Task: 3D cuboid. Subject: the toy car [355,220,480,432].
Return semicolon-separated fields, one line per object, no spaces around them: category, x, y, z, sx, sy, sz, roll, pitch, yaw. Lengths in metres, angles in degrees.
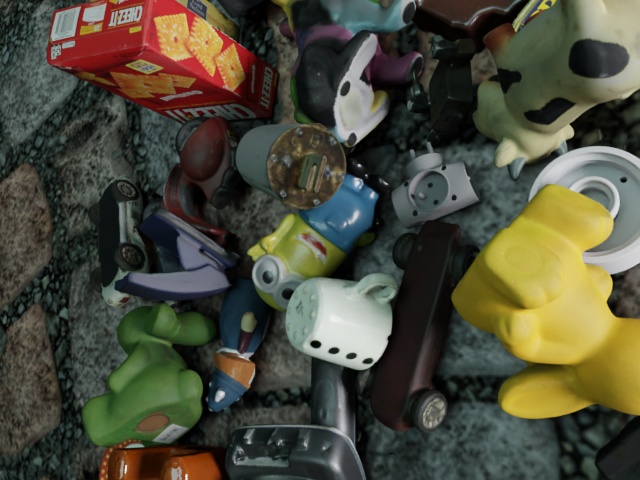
toy car;0.097;0.082;0.517;0.089;0.053;0.202;12;84;52

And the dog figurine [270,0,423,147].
dog figurine;-0.003;-0.219;0.600;0.219;0.108;0.191;35;80;35

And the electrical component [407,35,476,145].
electrical component;0.118;-0.150;0.528;0.045;0.102;0.078;7;72;-5

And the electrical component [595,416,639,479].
electrical component;0.275;0.180;0.392;0.134;0.058;0.115;-47;59;14

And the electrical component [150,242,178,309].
electrical component;-0.208;0.048;0.717;0.094;0.021;0.063;42;102;35

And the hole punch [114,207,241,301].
hole punch;-0.164;0.035;0.609;0.142;0.115;0.092;-23;39;59

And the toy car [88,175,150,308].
toy car;-0.275;-0.003;0.737;0.073;0.056;0.202;-38;51;25

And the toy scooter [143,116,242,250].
toy scooter;-0.142;-0.058;0.672;0.135;0.075;0.183;36;102;30

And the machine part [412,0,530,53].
machine part;0.165;-0.286;0.550;0.180;0.056;0.179;-6;77;28

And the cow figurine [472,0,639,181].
cow figurine;0.192;-0.127;0.442;0.085;0.195;0.127;-21;90;-14

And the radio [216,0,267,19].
radio;-0.042;-0.380;0.661;0.230;0.073;0.131;-19;55;27

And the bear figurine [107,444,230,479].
bear figurine;-0.155;0.324;0.574;0.120;0.131;0.196;-3;73;31

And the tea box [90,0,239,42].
tea box;-0.194;-0.274;0.689;0.098;0.169;0.068;-4;80;28

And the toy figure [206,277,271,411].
toy figure;-0.093;0.120;0.615;0.058;0.064;0.154;11;86;8

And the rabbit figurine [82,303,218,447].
rabbit figurine;-0.207;0.141;0.648;0.159;0.121;0.170;-47;47;22

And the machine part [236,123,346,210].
machine part;-0.036;-0.080;0.549;0.079;0.079;0.243;-66;20;3

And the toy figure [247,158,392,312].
toy figure;0.002;0.001;0.574;0.082;0.089;0.180;39;92;27

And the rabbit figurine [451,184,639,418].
rabbit figurine;0.187;0.071;0.402;0.173;0.122;0.162;35;133;18

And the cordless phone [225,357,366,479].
cordless phone;-0.026;0.190;0.564;0.147;0.088;0.184;-11;63;29
